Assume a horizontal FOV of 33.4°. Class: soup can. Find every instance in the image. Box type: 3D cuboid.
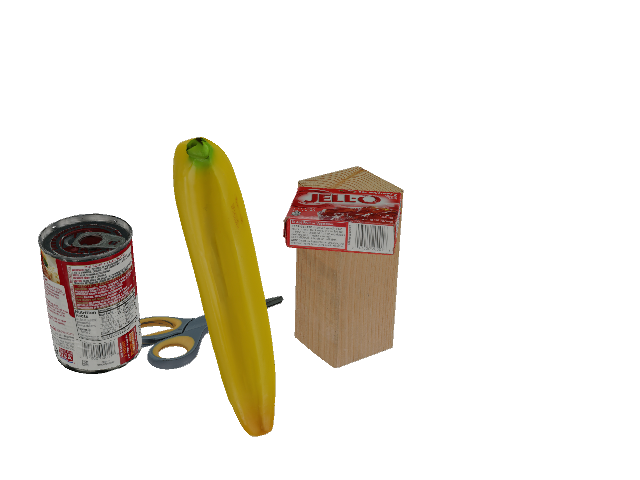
[{"bbox_3d":[-0.170,0.040,0.800,0.068,0.102,0.068,0,28,0],"label":"soup can"}]

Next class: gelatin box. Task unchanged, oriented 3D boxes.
[{"bbox_3d":[0.019,-0.018,0.866,0.089,0.030,0.073,4,23,7],"label":"gelatin box"}]

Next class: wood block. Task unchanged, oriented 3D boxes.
[{"bbox_3d":[0.030,0.031,1.246,0.090,0.206,0.090,-16,31,-31],"label":"wood block"}]

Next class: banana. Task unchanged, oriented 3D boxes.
[{"bbox_3d":[-0.056,0.019,0.607,0.037,0.198,0.069,-7,31,7],"label":"banana"}]

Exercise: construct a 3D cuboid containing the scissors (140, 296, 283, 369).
[{"bbox_3d":[-0.115,0.098,1.149,0.201,0.016,0.096,-7,31,-24],"label":"scissors"}]
